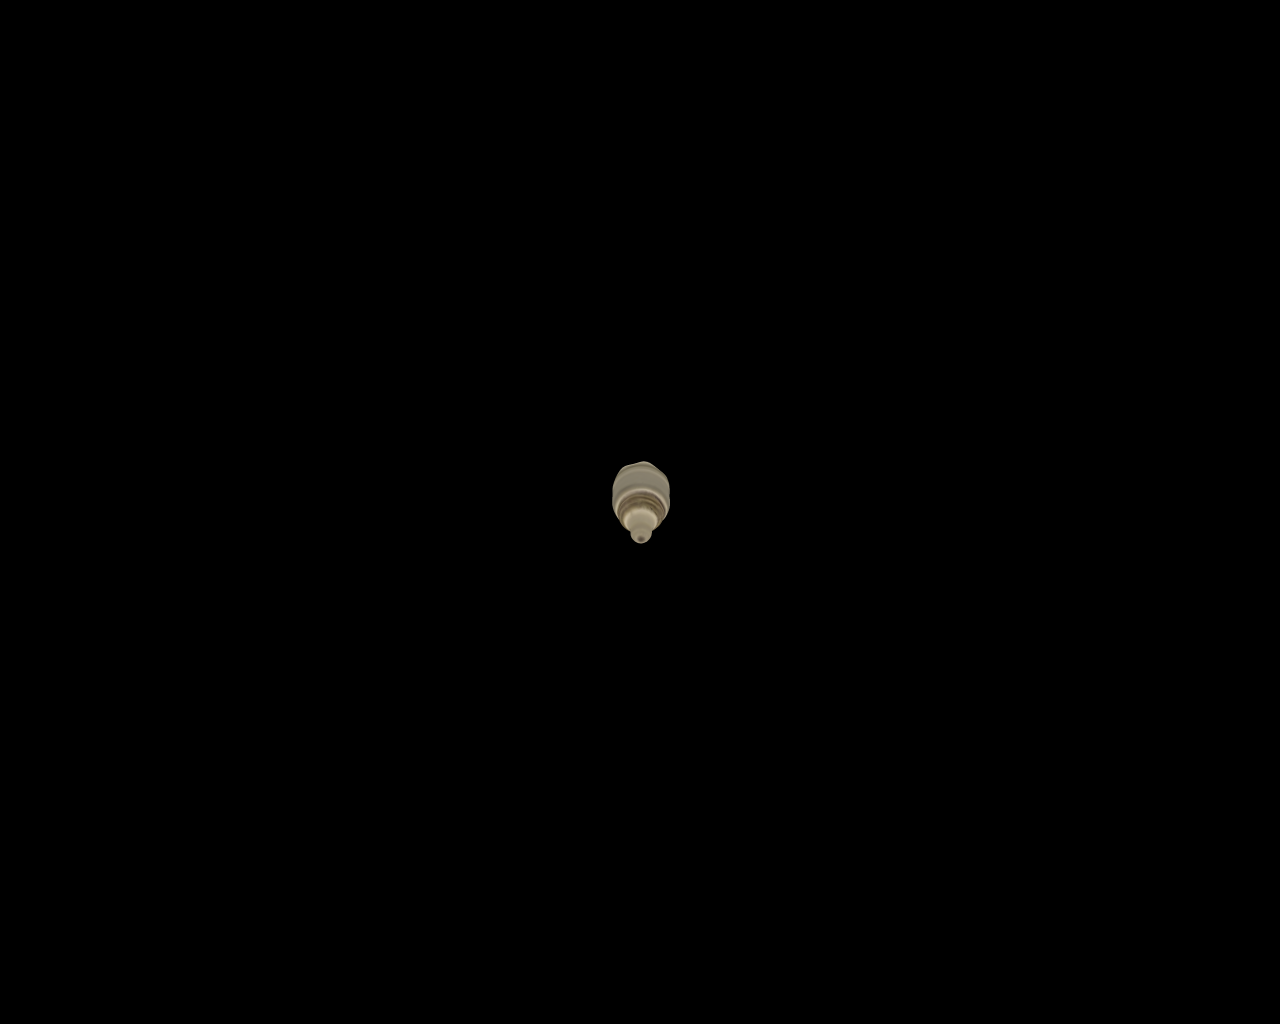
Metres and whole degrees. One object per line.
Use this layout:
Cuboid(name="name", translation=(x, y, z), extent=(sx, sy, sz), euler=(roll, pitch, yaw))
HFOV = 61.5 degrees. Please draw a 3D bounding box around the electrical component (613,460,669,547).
Cuboid(name="electrical component", translation=(0.001, -0.003, 0.650), extent=(0.035, 0.035, 0.061), euler=(0, 38, 0))
